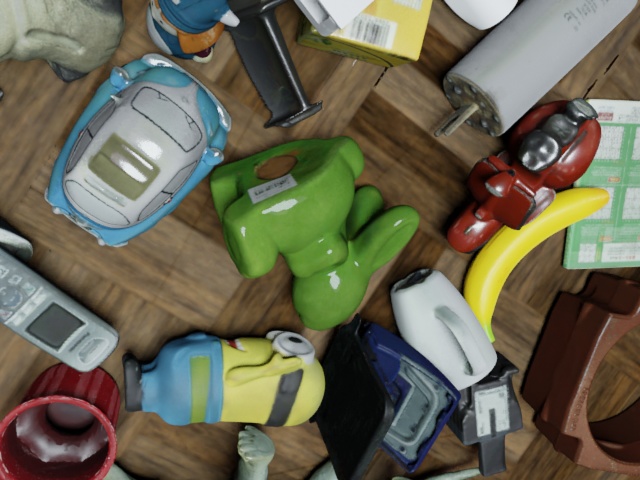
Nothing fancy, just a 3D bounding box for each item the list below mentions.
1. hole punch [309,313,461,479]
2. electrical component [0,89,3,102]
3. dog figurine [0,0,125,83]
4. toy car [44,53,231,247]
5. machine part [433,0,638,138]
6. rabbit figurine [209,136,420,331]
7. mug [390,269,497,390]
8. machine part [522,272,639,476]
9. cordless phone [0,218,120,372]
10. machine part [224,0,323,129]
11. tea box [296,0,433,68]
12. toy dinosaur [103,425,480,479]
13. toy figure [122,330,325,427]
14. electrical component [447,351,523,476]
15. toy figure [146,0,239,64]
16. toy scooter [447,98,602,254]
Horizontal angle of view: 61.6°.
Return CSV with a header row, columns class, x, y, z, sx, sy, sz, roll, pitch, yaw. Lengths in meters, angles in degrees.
class,x,y,z,sx,sy,sz,roll,pitch,yaw
hole punch,0.055,0.149,0.503,0.092,0.116,0.142,3,122,-26
electrical component,-0.307,-0.122,0.400,0.078,0.045,0.102,-42,108,0
dog figurine,-0.244,-0.131,0.365,0.190,0.121,0.172,20,107,-42
toy car,-0.147,-0.067,0.421,0.109,0.103,0.161,42,89,-17
machine part,0.198,-0.178,0.487,0.243,0.079,0.079,-42,108,0
rabbit figurine,-0.001,-0.001,0.481,0.159,0.121,0.170,-29,125,-12
mug,0.114,0.085,0.518,0.081,0.109,0.107,-29,95,-3
machine part,0.341,0.147,0.591,0.201,0.087,0.201,14,100,-15
cordless phone,-0.272,0.066,0.434,0.146,0.089,0.184,-46,112,0
machine part,-0.044,-0.159,0.444,0.039,0.084,0.138,-44,125,-35
tea box,0.046,-0.240,0.443,0.098,0.068,0.169,11,98,-16
toy dinosaur,-0.027,0.292,0.528,0.405,0.131,0.192,15,112,-20
toy figure,-0.085,0.129,0.492,0.180,0.082,0.089,-2,114,-17
electrical component,0.177,0.188,0.581,0.075,0.048,0.119,-14,106,-9
toy figure,-0.094,-0.162,0.383,0.064,0.155,0.058,35,90,-19
toy scooter,0.184,-0.063,0.480,0.184,0.135,0.075,-46,73,3
